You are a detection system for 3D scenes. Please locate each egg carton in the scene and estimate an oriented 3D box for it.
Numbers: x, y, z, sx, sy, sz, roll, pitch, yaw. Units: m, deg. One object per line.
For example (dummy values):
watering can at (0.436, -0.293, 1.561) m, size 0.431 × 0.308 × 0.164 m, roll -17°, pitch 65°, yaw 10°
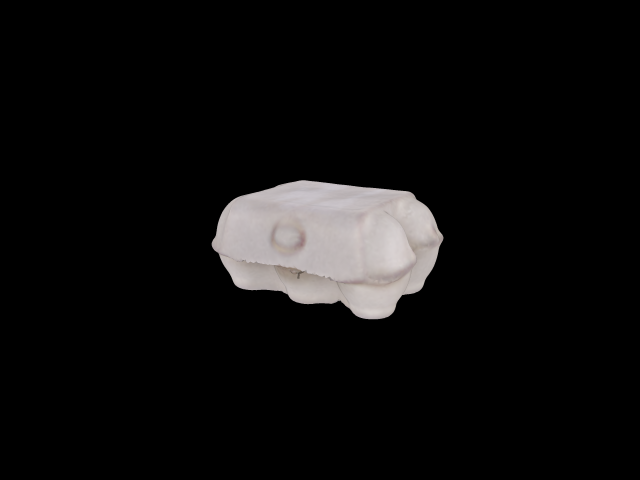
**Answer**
egg carton at (0.004, 0.001, 0.400) m, size 0.149 × 0.069 × 0.107 m, roll 9°, pitch 19°, yaw 29°
